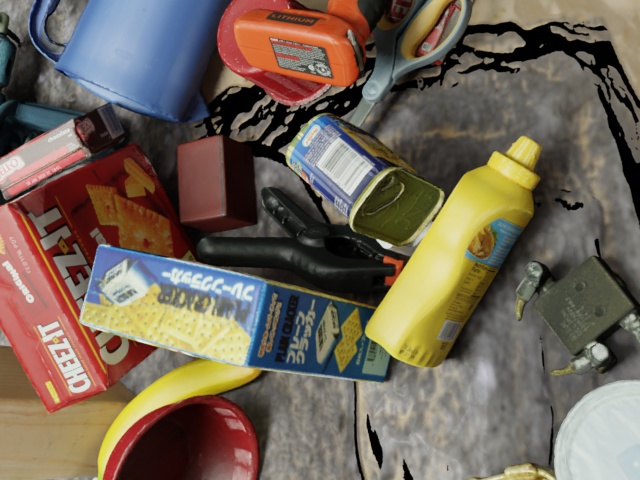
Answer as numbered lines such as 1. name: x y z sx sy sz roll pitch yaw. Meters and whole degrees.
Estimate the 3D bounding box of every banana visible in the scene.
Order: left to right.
1. banana: -0.135 0.155 0.972 0.198 0.037 0.070 -41 53 9

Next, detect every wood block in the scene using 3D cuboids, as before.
1. wood block: -0.273 0.156 0.959 0.091 0.205 0.090 35 100 30

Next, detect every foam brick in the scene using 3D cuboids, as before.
1. foam brick: -0.095 -0.050 0.981 0.051 0.052 0.078 -11 75 28

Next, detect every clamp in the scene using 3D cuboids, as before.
1. clamp: -0.006 0.001 0.911 0.171 0.120 0.039 15 130 13

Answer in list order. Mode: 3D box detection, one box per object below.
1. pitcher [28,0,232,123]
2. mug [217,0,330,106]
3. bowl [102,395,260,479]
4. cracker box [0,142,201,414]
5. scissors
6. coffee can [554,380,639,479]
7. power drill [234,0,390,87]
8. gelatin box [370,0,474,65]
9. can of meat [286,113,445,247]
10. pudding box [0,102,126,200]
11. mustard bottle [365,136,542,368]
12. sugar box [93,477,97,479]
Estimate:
1. pitcher: -0.152 -0.241 0.998 0.145 0.149 0.243 23 90 33
2. mug: -0.027 -0.176 0.946 0.117 0.081 0.093 -4 80 30
3. bowl: -0.128 0.200 0.900 0.055 0.161 0.162 17 90 42
4. cracker box: -0.186 0.022 0.900 0.072 0.213 0.164 -23 99 24
5. scissors: 0.042 -0.145 0.904 0.202 0.016 0.096 -43 62 19
6. coffee can: 0.226 0.146 0.707 0.103 0.140 0.103 -6 79 29
7. power drill: 0.007 -0.218 0.870 0.185 0.057 0.187 16 62 27
8. gelatin box: 0.088 -0.203 0.913 0.073 0.030 0.089 30 97 31
9. can of meat: 0.034 -0.047 0.810 0.084 0.101 0.057 44 104 30
10. pudding box: -0.229 -0.080 0.942 0.090 0.113 0.039 -25 99 12
11. mustard bottle: 0.113 0.006 0.823 0.058 0.096 0.192 37 100 30
12. sugar box: -0.164 0.302 0.955 0.176 0.048 0.093 39 101 39
